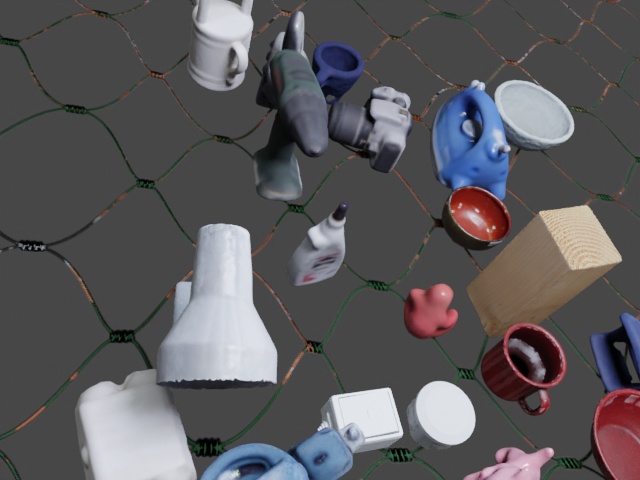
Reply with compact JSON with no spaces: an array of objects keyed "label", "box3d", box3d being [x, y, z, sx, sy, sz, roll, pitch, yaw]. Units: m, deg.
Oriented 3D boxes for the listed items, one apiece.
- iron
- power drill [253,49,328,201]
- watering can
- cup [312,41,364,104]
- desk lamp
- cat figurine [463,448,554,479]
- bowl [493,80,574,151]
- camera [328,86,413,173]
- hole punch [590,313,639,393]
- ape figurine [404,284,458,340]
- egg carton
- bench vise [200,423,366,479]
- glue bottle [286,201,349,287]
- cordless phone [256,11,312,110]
[{"label":"iron","box3d":[0.272,-0.198,1.014,0.119,0.141,0.258,5,55,-15]},{"label":"power drill","box3d":[-0.043,-0.155,0.838,0.076,0.208,0.229,0,57,-18]},{"label":"watering can","box3d":[-0.167,-0.356,0.944,0.172,0.194,0.101,38,54,9]},{"label":"cup","box3d":[0.017,-0.282,1.016,0.091,0.095,0.118,33,53,6]},{"label":"desk lamp","box3d":[-0.118,0.093,0.640,0.118,0.213,0.203,4,56,-15]},{"label":"cat figurine","box3d":[0.231,0.289,0.681,0.128,0.117,0.067,-25,67,-31]},{"label":"bowl","box3d":[0.402,-0.230,1.121,0.168,0.074,0.167,9,55,-12]},{"label":"camera","box3d":[0.084,-0.208,0.984,0.137,0.100,0.143,14,54,-8]},{"label":"hole punch","box3d":[0.480,0.171,0.861,0.101,0.091,0.108,7,55,-14]},{"label":"ape figurine","box3d":[0.160,0.094,0.807,0.076,0.092,0.077,-34,72,-33]},{"label":"egg carton","box3d":[-0.201,0.218,0.617,0.107,0.069,0.150,-13,62,-26]},{"label":"bench vise","box3d":[-0.040,0.232,0.567,0.121,0.219,0.208,37,54,9]},{"label":"glue bottle","box3d":[0.007,0.003,0.769,0.078,0.173,0.037,-17,63,-27]},{"label":"cordless phone","box3d":[-0.043,-0.316,0.963,0.094,0.185,0.147,11,54,-10]}]
